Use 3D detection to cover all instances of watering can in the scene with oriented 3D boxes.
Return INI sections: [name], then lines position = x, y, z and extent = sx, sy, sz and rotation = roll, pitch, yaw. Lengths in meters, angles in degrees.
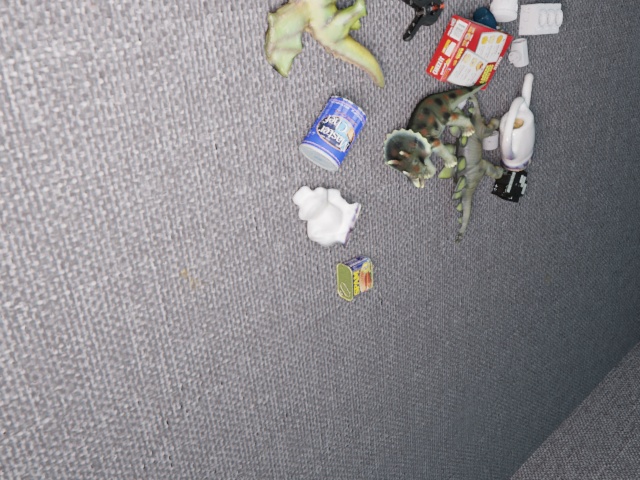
[watering can]
position = 0.648, -0.370, 1.667
extent = 0.355, 0.104, 0.219
rotation = -57, 143, -34

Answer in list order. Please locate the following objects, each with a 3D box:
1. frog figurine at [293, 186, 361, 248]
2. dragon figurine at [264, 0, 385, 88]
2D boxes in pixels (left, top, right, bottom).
[frog figurine]
position = 0.004, -0.062, 1.234
extent = 0.159, 0.124, 0.136
rotation = 23, 99, -7
[dragon figurine]
position = -0.013, -0.444, 1.102
extent = 0.244, 0.124, 0.402
rotation = -35, 124, -6
